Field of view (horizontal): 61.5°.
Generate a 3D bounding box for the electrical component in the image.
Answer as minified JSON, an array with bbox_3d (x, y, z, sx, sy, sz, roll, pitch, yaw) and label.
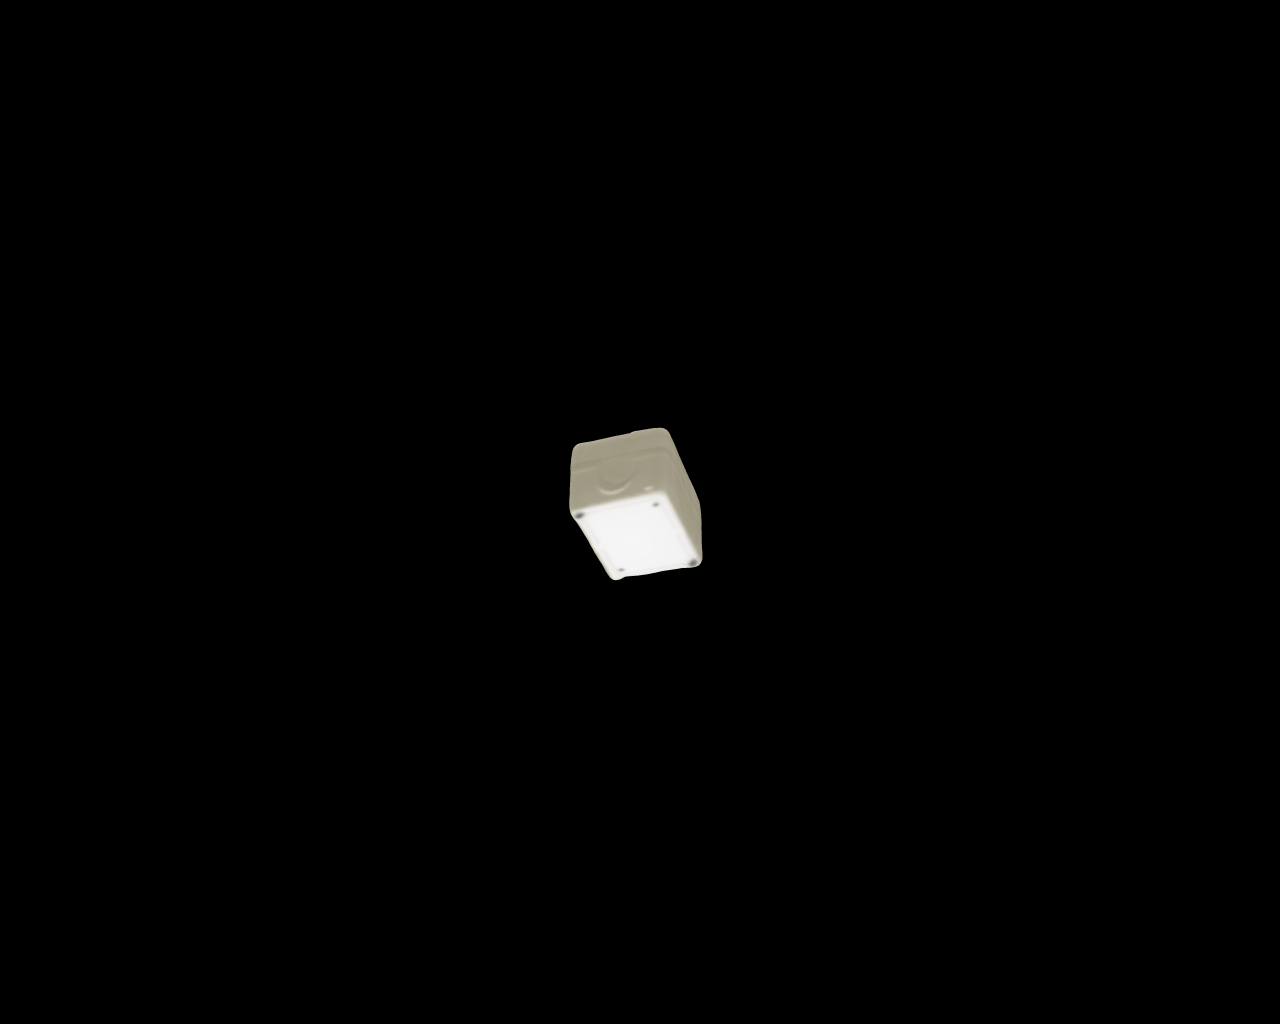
[{"bbox_3d":[0.001,-0.003,0.650,0.062,0.061,0.096,-11,-39,14],"label":"electrical component"}]
